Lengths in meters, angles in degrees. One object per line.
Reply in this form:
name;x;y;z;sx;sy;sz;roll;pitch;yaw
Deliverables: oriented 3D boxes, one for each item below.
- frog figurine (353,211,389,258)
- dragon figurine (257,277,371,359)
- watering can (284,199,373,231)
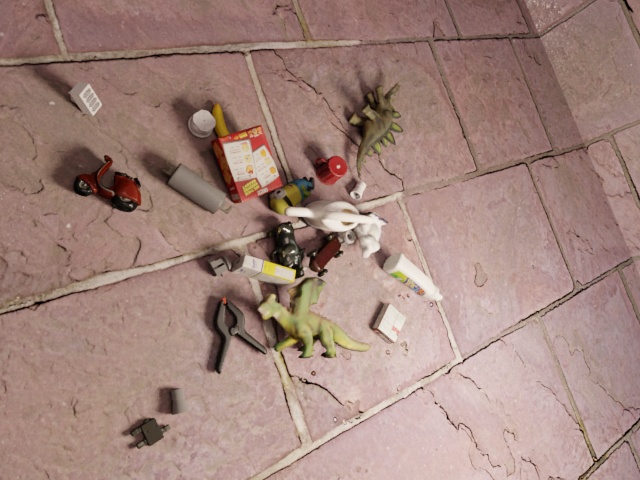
frog figurine;0.164;-0.014;1.823;0.123;0.161;0.135;14;-13;22
dragon figurine;-0.014;0.237;1.604;0.410;0.244;0.122;4;-6;-31
watering can;0.005;-0.085;1.688;0.347;0.104;0.225;6;1;-29
